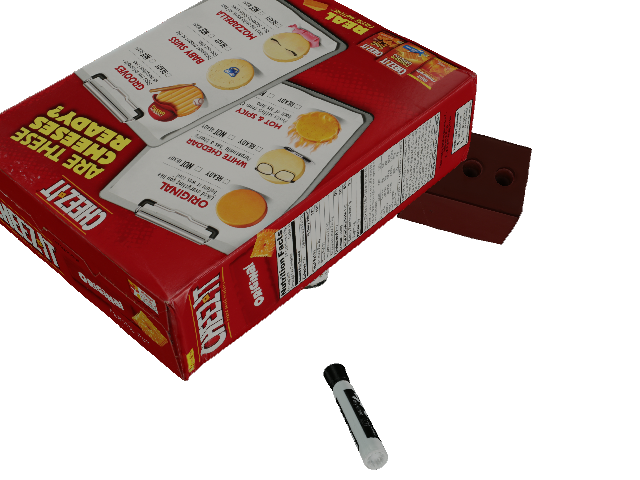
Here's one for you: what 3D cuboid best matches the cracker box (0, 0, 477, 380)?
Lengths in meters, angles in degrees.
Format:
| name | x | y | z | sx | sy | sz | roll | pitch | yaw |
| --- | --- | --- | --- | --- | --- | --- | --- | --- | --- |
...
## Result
| name | x | y | z | sx | sy | sz | roll | pitch | yaw |
| --- | --- | --- | --- | --- | --- | --- | --- | --- | --- |
| cracker box | -0.048 | -0.048 | 0.567 | 0.164 | 0.072 | 0.213 | 34 | 58 | 30 |

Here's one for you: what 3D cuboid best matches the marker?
| name | x | y | z | sx | sy | sz | roll | pitch | yaw |
| --- | --- | --- | --- | --- | --- | --- | --- | --- | --- |
| marker | 0.026 | 0.134 | 0.838 | 0.020 | 0.020 | 0.121 | 0 | 27 | -17 |

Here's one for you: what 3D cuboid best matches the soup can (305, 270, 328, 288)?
| name | x | y | z | sx | sy | sz | roll | pitch | yaw |
| --- | --- | --- | --- | --- | --- | --- | --- | --- | --- |
| soup can | -0.021 | -0.015 | 0.970 | 0.068 | 0.102 | 0.068 | 5 | 22 | -2 |

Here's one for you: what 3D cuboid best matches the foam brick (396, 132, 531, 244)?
| name | x | y | z | sx | sy | sz | roll | pitch | yaw |
| --- | --- | --- | --- | --- | --- | --- | --- | --- | --- |
| foam brick | 0.096 | -0.038 | 0.718 | 0.078 | 0.053 | 0.051 | 14 | -24 | 0 |
